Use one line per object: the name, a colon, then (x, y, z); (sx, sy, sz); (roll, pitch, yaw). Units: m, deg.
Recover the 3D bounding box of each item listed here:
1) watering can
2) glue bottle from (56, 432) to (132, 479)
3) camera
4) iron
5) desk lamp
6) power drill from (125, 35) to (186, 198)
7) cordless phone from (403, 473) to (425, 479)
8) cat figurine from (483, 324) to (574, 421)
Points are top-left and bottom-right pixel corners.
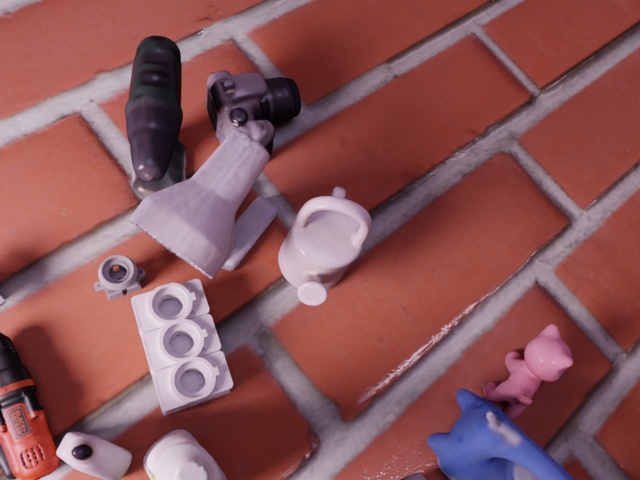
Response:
watering can: (0.009, 0.003, 0.766); (0.101, 0.194, 0.173); (-2, 69, -15)
glue bottle: (-0.248, 0.231, 0.618); (0.078, 0.173, 0.037); (23, 64, -4)
camera: (-0.093, -0.199, 0.875); (0.137, 0.100, 0.143); (-17, 73, -20)
iron: (0.274, 0.306, 0.738); (0.258, 0.141, 0.119); (39, 64, 4)
desk lamp: (-0.136, -0.036, 0.734); (0.118, 0.213, 0.203); (35, 64, 2)
power drill: (-0.215, -0.140, 0.760); (0.076, 0.208, 0.229); (0, 68, -14)
cordless phone: (0.137, 0.351, 0.660); (0.094, 0.185, 0.147); (-18, 73, -20)
cat figurine: (0.305, 0.186, 0.808); (0.067, 0.117, 0.128); (39, 64, 4)
